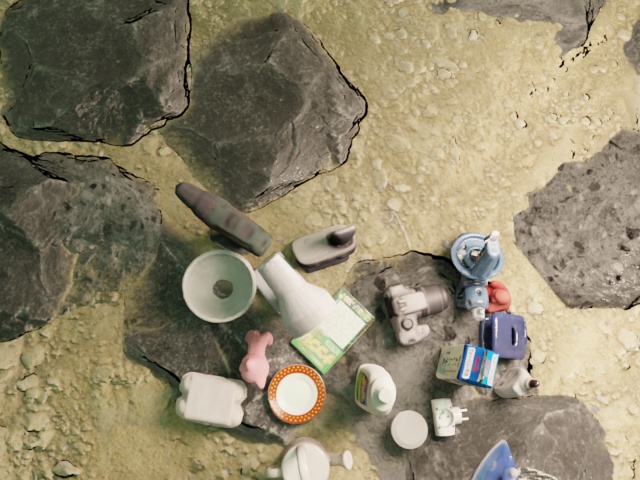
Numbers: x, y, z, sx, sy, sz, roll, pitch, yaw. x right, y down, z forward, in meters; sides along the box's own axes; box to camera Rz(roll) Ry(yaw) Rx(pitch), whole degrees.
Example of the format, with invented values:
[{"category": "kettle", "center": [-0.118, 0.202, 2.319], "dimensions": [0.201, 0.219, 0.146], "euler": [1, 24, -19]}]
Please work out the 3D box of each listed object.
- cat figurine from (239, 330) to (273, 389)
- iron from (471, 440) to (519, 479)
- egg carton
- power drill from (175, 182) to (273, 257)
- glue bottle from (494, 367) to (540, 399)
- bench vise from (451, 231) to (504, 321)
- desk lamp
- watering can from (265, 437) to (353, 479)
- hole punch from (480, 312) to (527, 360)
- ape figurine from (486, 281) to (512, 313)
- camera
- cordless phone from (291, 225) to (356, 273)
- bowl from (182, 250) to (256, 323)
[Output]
[{"category": "cat figurine", "center": [-0.142, 0.261, 1.262], "dimensions": [0.067, 0.118, 0.128], "euler": [4, 77, -2]}, {"category": "iron", "center": [0.380, 0.560, 1.210], "dimensions": [0.118, 0.141, 0.258], "euler": [17, 77, 1]}, {"category": "egg carton", "center": [-0.239, 0.353, 1.261], "dimensions": [0.150, 0.069, 0.107], "euler": [9, 77, -1]}, {"category": "power drill", "center": [-0.210, -0.033, 1.277], "dimensions": [0.229, 0.208, 0.076], "euler": [31, 78, 4]}, {"category": "glue bottle", "center": [0.439, 0.314, 1.252], "dimensions": [0.078, 0.173, 0.037], "euler": [-44, 82, -11]}, {"category": "bench vise", "center": [0.369, 0.067, 1.279], "dimensions": [0.121, 0.219, 0.207], "euler": [-16, 79, -6]}, {"category": "desk lamp", "center": [-0.068, 0.114, 1.249], "dimensions": [0.118, 0.213, 0.203], "euler": [-40, 82, -10]}, {"category": "watering can", "center": [-0.023, 0.466, 1.183], "dimensions": [0.173, 0.194, 0.101], "euler": [-31, 80, -9]}, {"category": "hole punch", "center": [0.428, 0.219, 1.315], "dimensions": [0.101, 0.091, 0.109], "euler": [3, 77, -2]}, {"category": "ape figurine", "center": [0.415, 0.134, 1.332], "dimensions": [0.076, 0.092, 0.078], "euler": [37, 78, 6]}, {"category": "camera", "center": [0.229, 0.160, 1.312], "dimensions": [0.137, 0.101, 0.143], "euler": [-14, 78, -6]}, {"category": "cordless phone", "center": [0.012, 0.005, 1.293], "dimensions": [0.147, 0.185, 0.094], "euler": [-22, 79, -7]}, {"category": "bowl", "center": [-0.226, 0.109, 1.313], "dimensions": [0.167, 0.074, 0.167], "euler": [1, 77, -3]}]
